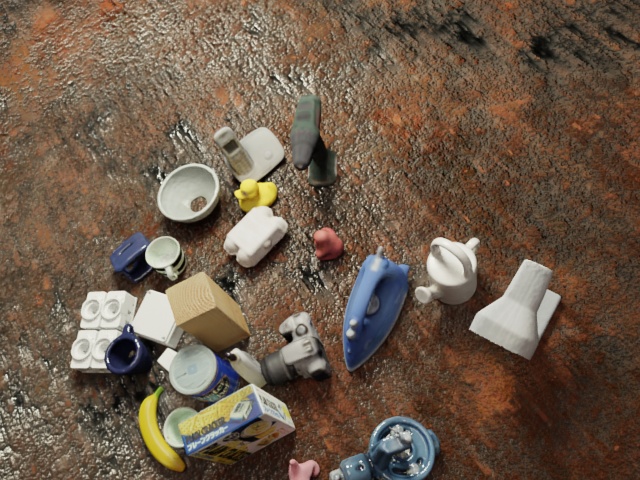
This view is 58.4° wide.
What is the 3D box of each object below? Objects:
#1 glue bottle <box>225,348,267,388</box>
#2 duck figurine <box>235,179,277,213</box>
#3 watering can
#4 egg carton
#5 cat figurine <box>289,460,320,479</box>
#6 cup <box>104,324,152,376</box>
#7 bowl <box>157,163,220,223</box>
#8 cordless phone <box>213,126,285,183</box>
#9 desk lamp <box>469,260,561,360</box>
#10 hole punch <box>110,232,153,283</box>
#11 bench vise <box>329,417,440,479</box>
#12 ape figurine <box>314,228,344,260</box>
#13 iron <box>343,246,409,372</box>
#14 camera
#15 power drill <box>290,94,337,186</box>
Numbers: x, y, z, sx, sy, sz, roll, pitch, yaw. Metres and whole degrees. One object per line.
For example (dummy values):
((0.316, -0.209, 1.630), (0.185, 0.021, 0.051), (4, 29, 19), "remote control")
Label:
((-0.161, 0.259, 1.194), (0.037, 0.173, 0.078), (-41, 62, -7), "glue bottle")
((-0.163, -0.121, 1.427), (0.104, 0.086, 0.077), (-23, 61, 3), "duck figurine")
((0.266, 0.062, 1.167), (0.100, 0.194, 0.173), (16, 70, 21), "watering can")
((-0.154, -0.008, 1.380), (0.107, 0.069, 0.150), (37, 78, 27), "egg carton")
((-0.042, 0.482, 1.087), (0.067, 0.118, 0.128), (-10, 63, 10), "cat figurine")
((-0.426, 0.258, 1.308), (0.091, 0.095, 0.117), (-9, 63, 11), "cup")
((-0.325, -0.108, 1.470), (0.167, 0.075, 0.167), (-6, 64, 12), "bowl")
((-0.180, -0.236, 1.431), (0.148, 0.185, 0.094), (-42, 62, -7), "cordless phone")
((0.378, 0.137, 1.091), (0.117, 0.214, 0.203), (27, 74, 24), "desk lamp")
((-0.470, 0.037, 1.428), (0.109, 0.091, 0.101), (-43, 62, -8), "hole punch")
((0.118, 0.401, 1.027), (0.207, 0.220, 0.121), (-39, 62, -6), "bench vise")
((0.012, 0.005, 1.318), (0.076, 0.092, 0.078), (27, 74, 24), "ape figurine")
((0.098, 0.141, 1.202), (0.118, 0.142, 0.258), (15, 70, 21), "iron")
((-0.063, 0.241, 1.219), (0.137, 0.101, 0.143), (-24, 61, 2), "camera")
((-0.016, -0.220, 1.367), (0.075, 0.209, 0.229), (-5, 64, 12), "power drill")
